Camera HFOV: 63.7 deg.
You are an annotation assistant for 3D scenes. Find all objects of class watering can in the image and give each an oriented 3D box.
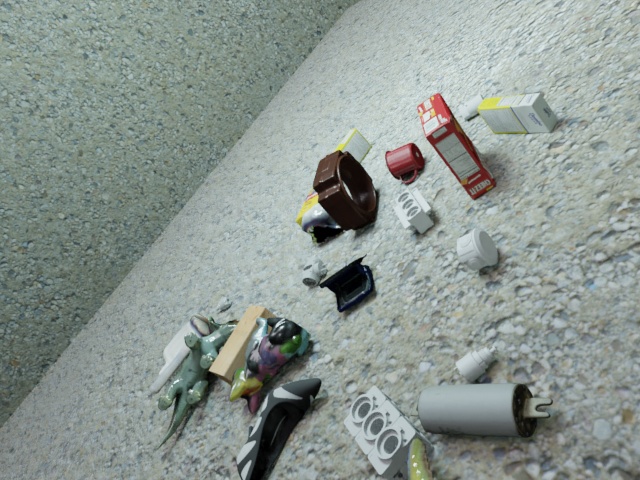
[{"bbox_3d":[-0.419,0.345,1.592,0.225,0.103,0.348,-50,7,-2],"label":"watering can"}]

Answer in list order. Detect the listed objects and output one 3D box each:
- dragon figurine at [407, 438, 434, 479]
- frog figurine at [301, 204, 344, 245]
[{"bbox_3d":[0.210,0.433,0.626,0.241,0.120,0.421,-12,41,23],"label":"dragon figurine"},{"bbox_3d":[0.005,-0.080,1.596,0.135,0.122,0.163,-50,30,41],"label":"frog figurine"}]
